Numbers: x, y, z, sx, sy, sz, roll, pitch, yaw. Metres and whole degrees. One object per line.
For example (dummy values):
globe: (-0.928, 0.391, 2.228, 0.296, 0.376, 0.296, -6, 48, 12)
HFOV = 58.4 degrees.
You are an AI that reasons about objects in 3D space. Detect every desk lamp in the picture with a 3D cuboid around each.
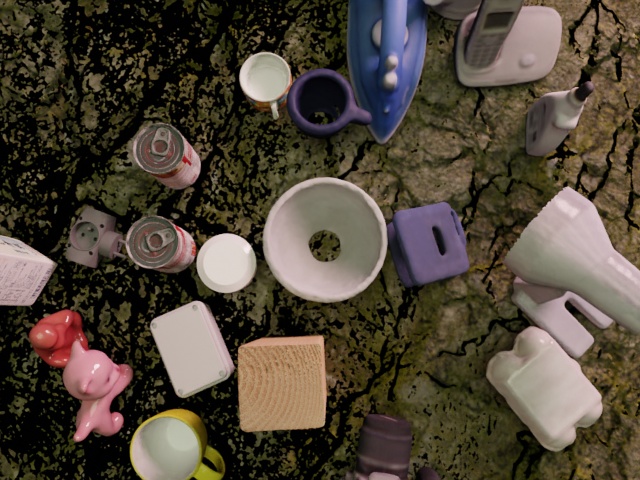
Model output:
desk lamp: (0.317, 0.046, 0.711, 0.203, 0.213, 0.118, 44, 85, 5)

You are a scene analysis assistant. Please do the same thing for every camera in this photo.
camera: (0.096, 0.303, 0.737, 0.143, 0.101, 0.137, 9, 83, 1)

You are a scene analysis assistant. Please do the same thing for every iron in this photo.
iron: (0.097, -0.275, 0.788, 0.118, 0.141, 0.258, 2, 83, 1)

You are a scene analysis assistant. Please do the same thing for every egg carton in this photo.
egg carton: (0.299, 0.197, 0.765, 0.107, 0.069, 0.150, -39, 84, -4)

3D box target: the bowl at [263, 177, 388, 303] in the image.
bowl: (0.007, 0.003, 0.788, 0.167, 0.075, 0.167, 0, 83, 0)

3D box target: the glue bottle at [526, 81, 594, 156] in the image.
glue bottle: (0.319, -0.169, 0.758, 0.037, 0.173, 0.078, 6, 83, 2)

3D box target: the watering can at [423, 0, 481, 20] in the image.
watering can: (0.203, -0.385, 0.775, 0.101, 0.194, 0.173, 19, 83, 3)

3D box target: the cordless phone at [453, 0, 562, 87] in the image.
cordless phone: (0.262, -0.282, 0.766, 0.147, 0.185, 0.094, -8, 83, 0)

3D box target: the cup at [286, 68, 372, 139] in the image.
cup: (0.014, -0.175, 0.800, 0.117, 0.095, 0.092, 18, 83, 3)

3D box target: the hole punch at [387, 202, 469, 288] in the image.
hole punch: (0.149, 0.003, 0.779, 0.101, 0.091, 0.109, -17, 83, -2)

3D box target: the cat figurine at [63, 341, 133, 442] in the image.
cat figurine: (-0.297, 0.197, 0.743, 0.067, 0.118, 0.128, 8, 83, 2)

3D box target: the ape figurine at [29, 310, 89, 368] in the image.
ape figurine: (-0.354, 0.130, 0.765, 0.076, 0.092, 0.078, 23, 84, 3)
